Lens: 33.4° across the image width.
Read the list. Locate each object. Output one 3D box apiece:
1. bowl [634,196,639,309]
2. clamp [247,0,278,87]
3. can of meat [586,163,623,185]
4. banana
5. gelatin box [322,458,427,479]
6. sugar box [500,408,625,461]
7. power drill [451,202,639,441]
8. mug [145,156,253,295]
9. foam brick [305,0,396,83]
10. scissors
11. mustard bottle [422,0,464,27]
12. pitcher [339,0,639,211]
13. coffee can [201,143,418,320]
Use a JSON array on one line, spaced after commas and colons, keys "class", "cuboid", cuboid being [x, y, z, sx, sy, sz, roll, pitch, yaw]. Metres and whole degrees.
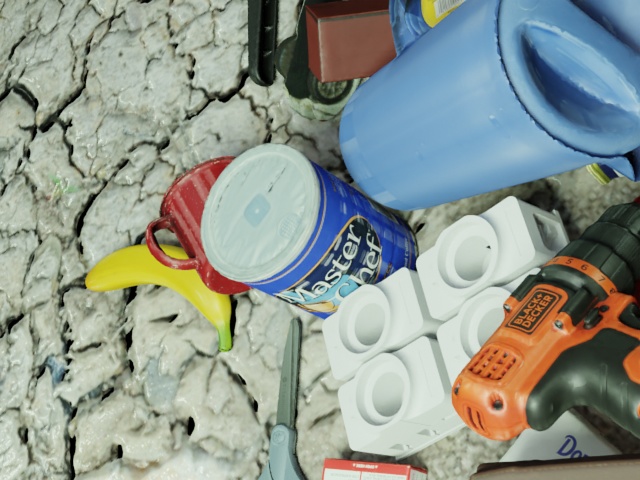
[{"class": "bowl", "cuboid": [0.234, 0.021, 0.664, 0.162, 0.055, 0.162, -15, 63, 32]}, {"class": "clamp", "cuboid": [-0.038, -0.260, 1.000, 0.165, 0.036, 0.210, -41, 52, 16]}, {"class": "can of meat", "cuboid": [0.223, -0.096, 0.720, 0.084, 0.057, 0.102, -11, 65, 32]}, {"class": "banana", "cuboid": [-0.142, 0.037, 0.955, 0.198, 0.037, 0.069, 19, 82, 41]}, {"class": "gelatin box", "cuboid": [0.034, 0.203, 0.757, 0.073, 0.030, 0.089, -4, 70, 35]}, {"class": "sugar box", "cuboid": [0.130, 0.198, 0.676, 0.176, 0.048, 0.093, -50, 52, 5]}, {"class": "power drill", "cuboid": [0.188, 0.056, 0.567, 0.188, 0.057, 0.184, 16, 52, 44]}, {"class": "mug", "cuboid": [-0.086, -0.006, 0.886, 0.081, 0.117, 0.093, 57, 147, 32]}, {"class": "foam brick", "cuboid": [0.031, -0.159, 0.841, 0.078, 0.051, 0.053, -9, 25, -8]}, {"class": "scissors", "cuboid": [-0.015, 0.164, 0.820, 0.096, 0.016, 0.201, 10, 78, 38]}, {"class": "mustard bottle", "cuboid": [0.110, -0.229, 0.860, 0.096, 0.058, 0.191, -26, 58, 32]}, {"class": "pitcher", "cuboid": [0.103, -0.102, 0.706, 0.243, 0.144, 0.149, 159, 121, -64]}, {"class": "coffee can", "cuboid": [-0.005, 0.001, 0.797, 0.103, 0.140, 0.103, -15, 63, 32]}]
